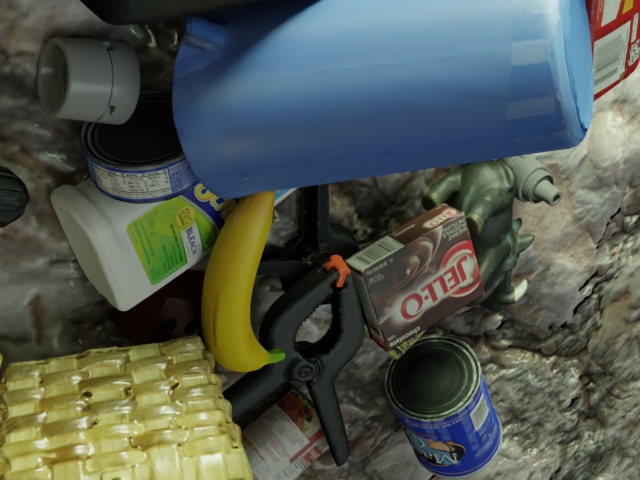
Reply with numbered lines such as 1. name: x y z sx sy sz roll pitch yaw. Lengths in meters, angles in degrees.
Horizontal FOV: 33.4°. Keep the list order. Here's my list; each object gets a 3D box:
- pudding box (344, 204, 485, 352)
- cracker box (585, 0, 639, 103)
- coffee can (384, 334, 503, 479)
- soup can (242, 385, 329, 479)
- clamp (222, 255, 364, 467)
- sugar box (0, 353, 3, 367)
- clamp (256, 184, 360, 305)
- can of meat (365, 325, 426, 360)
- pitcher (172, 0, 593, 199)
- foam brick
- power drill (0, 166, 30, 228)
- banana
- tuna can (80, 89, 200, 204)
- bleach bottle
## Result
1. pudding box: 0.086 0.033 0.949 0.113 0.039 0.090 -28 119 -15
2. cracker box: 0.123 -0.210 0.724 0.072 0.214 0.164 -34 139 -23
3. coffee can: 0.134 0.181 1.147 0.102 0.103 0.140 -40 140 -12
4. soup can: -0.041 0.197 1.018 0.102 0.069 0.068 -40 141 -11
5. clamp: -0.027 0.109 0.926 0.164 0.036 0.210 5 115 -23
6. sugar box: -0.309 0.106 0.703 0.175 0.048 0.093 6 116 -42
7. clamp: -0.006 0.001 0.916 0.120 0.039 0.171 -48 145 7
8. can of meat: 0.073 0.059 1.025 0.084 0.057 0.102 -45 141 -2
9. pitcher: 0.043 -0.096 0.670 0.149 0.243 0.145 -46 129 -61
10. foam brick: -0.114 0.056 0.844 0.078 0.051 0.053 8 115 -47
11. power drill: -0.270 0.032 0.634 0.184 0.057 0.188 8 94 -44
12. banana: -0.061 0.043 0.809 0.069 0.037 0.198 -43 150 -34
13. tuna can: -0.116 -0.063 0.718 0.086 0.086 0.034 -29 139 -24
14. bleach bottle: -0.068 -0.055 0.791 0.250 0.068 0.102 -35 139 -21
